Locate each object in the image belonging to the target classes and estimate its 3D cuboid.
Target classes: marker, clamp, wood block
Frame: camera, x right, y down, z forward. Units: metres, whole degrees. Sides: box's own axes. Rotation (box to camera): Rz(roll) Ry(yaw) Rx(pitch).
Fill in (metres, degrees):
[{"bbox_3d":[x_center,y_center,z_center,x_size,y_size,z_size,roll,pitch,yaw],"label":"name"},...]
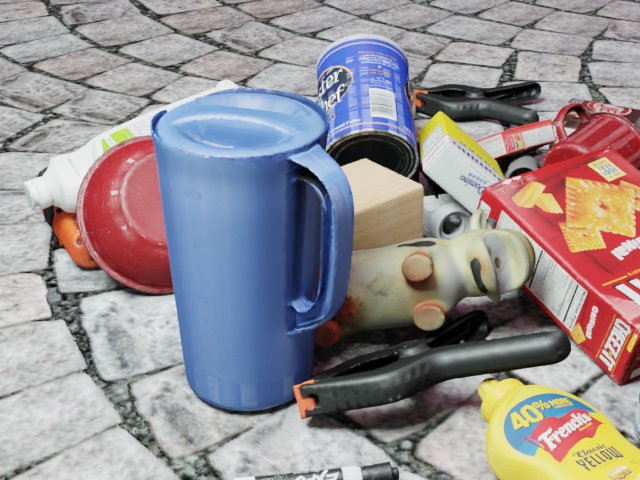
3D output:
[{"bbox_3d":[-0.002,0.176,0.775,0.121,0.020,0.020,-5,29,-8],"label":"marker"},{"bbox_3d":[0.084,0.100,0.851,0.209,0.036,0.165,-16,6,-20],"label":"clamp"},{"bbox_3d":[0.209,-0.176,1.391,0.171,0.039,0.120,-3,23,5],"label":"clamp"},{"bbox_3d":[-0.007,0.002,1.018,0.205,0.090,0.091,-22,35,-33],"label":"wood block"}]

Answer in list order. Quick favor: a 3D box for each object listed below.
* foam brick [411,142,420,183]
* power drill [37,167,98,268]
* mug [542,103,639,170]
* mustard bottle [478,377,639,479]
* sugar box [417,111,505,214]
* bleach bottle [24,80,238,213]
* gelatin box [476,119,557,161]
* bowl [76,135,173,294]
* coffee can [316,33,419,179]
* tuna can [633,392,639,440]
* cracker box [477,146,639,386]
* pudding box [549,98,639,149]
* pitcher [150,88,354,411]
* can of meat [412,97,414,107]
[{"bbox_3d":[0.073,-0.077,1.198,0.078,0.053,0.051,2,29,3],"label":"foam brick"},{"bbox_3d":[-0.201,-0.044,1.143,0.187,0.057,0.185,-16,36,-21],"label":"power drill"},{"bbox_3d":[0.293,-0.094,1.168,0.081,0.117,0.093,-32,11,-36],"label":"mug"},{"bbox_3d":[0.176,0.156,0.767,0.096,0.058,0.192,-16,32,-23],"label":"mustard bottle"},{"bbox_3d":[0.151,-0.079,1.127,0.093,0.048,0.176,40,12,-9],"label":"sugar box"},{"bbox_3d":[-0.182,-0.088,1.097,0.250,0.068,0.103,-21,45,-24],"label":"bleach bottle"},{"bbox_3d":[0.219,-0.111,1.242,0.073,0.030,0.089,-15,-1,-26],"label":"gelatin box"},{"bbox_3d":[-0.147,-0.032,1.015,0.161,0.162,0.055,-13,-10,-21],"label":"bowl"},{"bbox_3d":[0.049,-0.134,1.134,0.103,0.103,0.140,-1,54,-1],"label":"coffee can"},{"bbox_3d":[0.289,0.136,0.825,0.086,0.034,0.086,-1,29,0],"label":"tuna can"},{"bbox_3d":[0.267,0.013,0.968,0.164,0.072,0.214,-17,46,-27],"label":"cracker box"},{"bbox_3d":[0.339,-0.136,1.314,0.090,0.039,0.113,13,32,23],"label":"pudding box"},{"bbox_3d":[-0.052,0.015,0.837,0.145,0.243,0.149,-2,29,-3],"label":"pitcher"},{"bbox_3d":[0.058,-0.126,1.254,0.102,0.084,0.057,3,29,8],"label":"can of meat"}]
